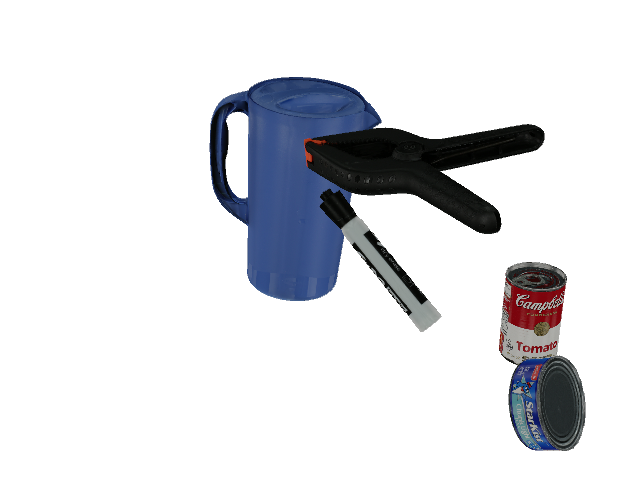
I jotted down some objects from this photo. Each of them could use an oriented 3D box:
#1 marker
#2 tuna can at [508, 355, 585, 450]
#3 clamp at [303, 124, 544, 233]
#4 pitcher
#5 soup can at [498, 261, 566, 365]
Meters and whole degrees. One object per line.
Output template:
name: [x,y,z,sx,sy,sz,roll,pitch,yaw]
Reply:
marker: [0.040,0.012,0.755,0.020,0.121,0.020,-38,-5,-4]
tuna can: [0.207,0.149,0.977,0.034,0.086,0.085,-10,-7,40]
clamp: [0.088,-0.071,0.943,0.210,0.036,0.164,13,36,28]
pitcher: [-0.035,-0.058,1.224,0.144,0.243,0.149,-19,36,-40]
soup can: [0.241,0.085,1.216,0.068,0.102,0.068,1,25,-1]
